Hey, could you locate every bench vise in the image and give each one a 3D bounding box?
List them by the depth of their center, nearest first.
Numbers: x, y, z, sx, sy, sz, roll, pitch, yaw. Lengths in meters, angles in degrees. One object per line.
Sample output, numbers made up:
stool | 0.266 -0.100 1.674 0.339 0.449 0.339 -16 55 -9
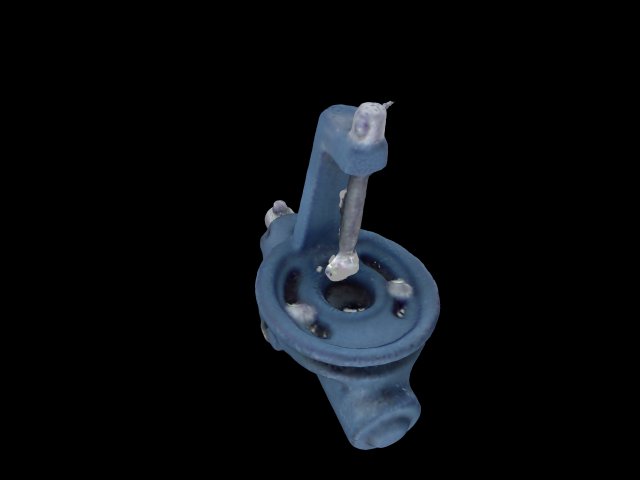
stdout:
bench vise | -0.006 0.005 0.393 0.122 0.220 0.206 -21 34 -36
